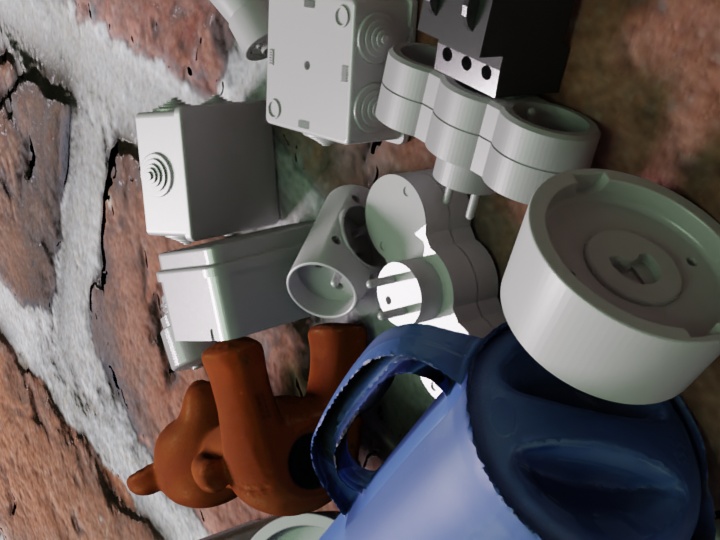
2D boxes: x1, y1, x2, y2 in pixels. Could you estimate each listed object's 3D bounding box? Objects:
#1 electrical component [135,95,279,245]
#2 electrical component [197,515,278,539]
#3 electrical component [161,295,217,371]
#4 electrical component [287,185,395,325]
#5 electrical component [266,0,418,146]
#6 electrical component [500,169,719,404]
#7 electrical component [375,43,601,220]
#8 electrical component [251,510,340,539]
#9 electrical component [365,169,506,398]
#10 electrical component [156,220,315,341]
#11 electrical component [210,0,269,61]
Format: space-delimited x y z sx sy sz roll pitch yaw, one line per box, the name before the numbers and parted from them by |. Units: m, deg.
electrical component | -0.105 -0.070 0.741 0.048 0.100 0.099 3 102 37
electrical component | -0.099 0.252 0.806 0.056 0.109 0.108 -25 80 53
electrical component | -0.139 0.045 0.856 0.040 0.040 0.078 -31 75 49
electrical component | 0.000 0.000 0.657 0.044 0.077 0.079 -27 116 37
electrical component | -0.014 -0.125 0.655 0.100 0.048 0.099 22 116 46
electrical component | 0.116 0.012 0.489 0.108 0.108 0.060 51 140 29
electrical component | 0.061 -0.064 0.577 0.138 0.052 0.073 37 126 39
electrical component | -0.023 0.214 0.725 0.108 0.060 0.108 -2 85 20
electrical component | 0.035 0.011 0.609 0.052 0.074 0.138 -31 75 50
electrical component | -0.065 0.005 0.699 0.078 0.113 0.057 -5 98 51
electrical component | -0.074 -0.174 0.723 0.044 0.044 0.065 -42 72 47
